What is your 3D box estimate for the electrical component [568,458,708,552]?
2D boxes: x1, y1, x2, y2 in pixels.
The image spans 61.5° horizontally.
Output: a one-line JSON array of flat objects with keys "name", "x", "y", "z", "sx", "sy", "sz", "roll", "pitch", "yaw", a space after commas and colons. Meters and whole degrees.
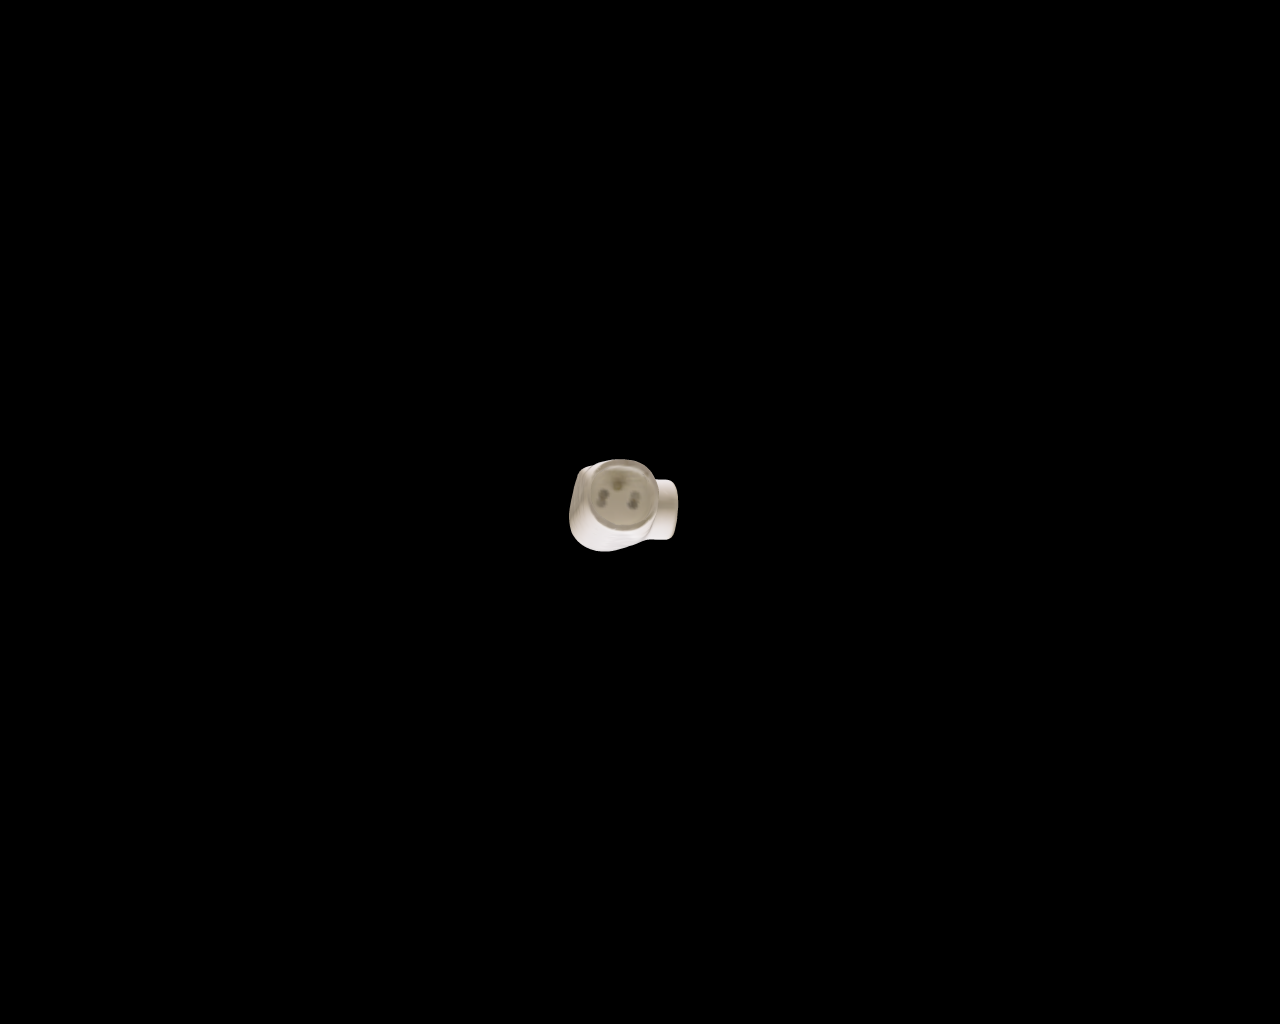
[{"name": "electrical component", "x": 0.001, "y": -0.003, "z": 0.650, "sx": 0.079, "sy": 0.044, "sz": 0.077, "roll": 2, "pitch": -12, "yaw": -11}]
